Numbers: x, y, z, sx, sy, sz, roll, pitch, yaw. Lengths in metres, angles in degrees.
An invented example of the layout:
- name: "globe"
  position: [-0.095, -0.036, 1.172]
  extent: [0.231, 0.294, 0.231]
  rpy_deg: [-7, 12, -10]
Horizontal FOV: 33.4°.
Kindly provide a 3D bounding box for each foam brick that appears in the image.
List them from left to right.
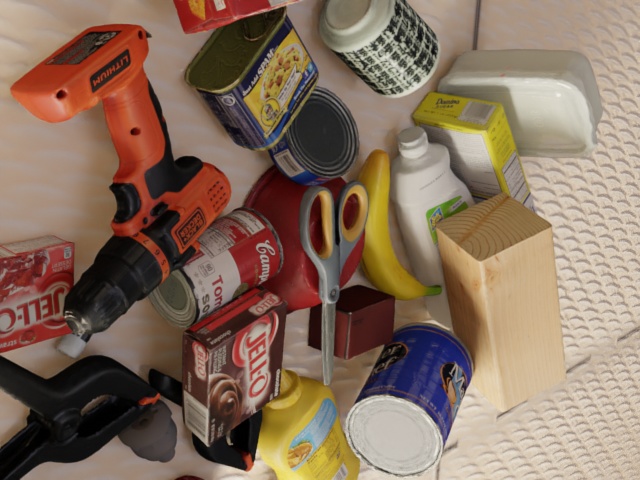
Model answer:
- name: "foam brick"
  position: [0.033, 0.082, 1.085]
  extent: [0.078, 0.051, 0.053]
  rpy_deg: [-14, 113, -48]

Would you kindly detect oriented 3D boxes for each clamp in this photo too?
- name: "clamp"
  position: [-0.204, 0.129, 0.808]
  extent: [0.209, 0.036, 0.165]
  rpy_deg: [-18, 133, -48]
- name: "clamp"
  position: [-0.085, 0.138, 0.973]
  extent: [0.120, 0.039, 0.171]
  rpy_deg: [-44, 137, -25]

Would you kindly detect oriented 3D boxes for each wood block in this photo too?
- name: "wood block"
  position: [0.195, 0.068, 1.139]
  extent: [0.090, 0.090, 0.206]
  rpy_deg: [-24, 125, -15]

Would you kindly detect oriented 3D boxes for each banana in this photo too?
- name: "banana"
  position: [0.066, -0.002, 1.097]
  extent: [0.069, 0.037, 0.197]
  rpy_deg: [-37, 128, -16]

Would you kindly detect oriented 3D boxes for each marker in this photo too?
- name: "marker"
  position: [-0.168, 0.039, 0.847]
  extent: [0.121, 0.020, 0.020]
  rpy_deg: [-60, 140, -16]

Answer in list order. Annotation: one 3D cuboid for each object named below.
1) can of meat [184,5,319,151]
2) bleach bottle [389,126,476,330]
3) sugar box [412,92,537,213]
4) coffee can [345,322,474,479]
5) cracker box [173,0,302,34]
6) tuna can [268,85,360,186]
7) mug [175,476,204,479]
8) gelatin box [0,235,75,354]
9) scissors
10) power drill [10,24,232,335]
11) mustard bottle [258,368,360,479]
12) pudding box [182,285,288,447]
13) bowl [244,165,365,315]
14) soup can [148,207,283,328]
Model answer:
- name: "can of meat"
  position: [-0.052, -0.137, 0.890]
  extent: [0.102, 0.058, 0.084]
  rpy_deg: [-57, 141, -19]
- name: "bleach bottle"
  position: [0.135, -0.020, 1.159]
  extent: [0.102, 0.068, 0.251]
  rpy_deg: [-40, 131, -21]
- name: "sugar box"
  position: [0.171, -0.079, 1.158]
  extent: [0.048, 0.093, 0.176]
  rpy_deg: [-55, 140, -22]
- name: "coffee can"
  position: [0.096, 0.165, 1.118]
  extent: [0.140, 0.103, 0.103]
  rpy_deg: [-53, 143, -56]
- name: "cracker box"
  position: [-0.035, -0.263, 0.819]
  extent: [0.213, 0.072, 0.164]
  rpy_deg: [-28, 105, -41]
- name: "tuna can"
  position: [-0.007, -0.092, 0.953]
  extent: [0.086, 0.034, 0.086]
  rpy_deg: [13, 69, -37]
- name: "mug"
  position: [-0.099, 0.269, 0.971]
  extent: [0.117, 0.082, 0.093]
  rpy_deg: [42, 71, -50]
- name: "gelatin box"
  position: [-0.220, 0.041, 0.774]
  extent: [0.089, 0.030, 0.073]
  rpy_deg: [-14, 114, -48]
- name: "scissors"
  position: [0.020, 0.031, 0.985]
  extent: [0.096, 0.016, 0.202]
  rpy_deg: [-38, 131, -36]
- name: "power drill"
  position: [-0.151, -0.048, 0.780]
  extent: [0.184, 0.057, 0.187]
  rpy_deg: [-53, 136, -40]
- name: "mustard bottle"
  position: [-0.018, 0.193, 1.059]
  extent: [0.096, 0.058, 0.191]
  rpy_deg: [-48, 136, -30]
- name: "pudding box"
  position: [-0.072, 0.105, 0.897]
  extent: [0.089, 0.039, 0.113]
  rpy_deg: [-31, 142, -38]
- name: "bowl"
  position: [-0.007, 0.001, 1.002]
  extent: [0.161, 0.055, 0.162]
  rpy_deg: [-23, 121, -45]
- name: "soup can"
  position: [-0.090, 0.022, 0.897]
  extent: [0.102, 0.069, 0.068]
  rpy_deg: [-31, 126, -40]
